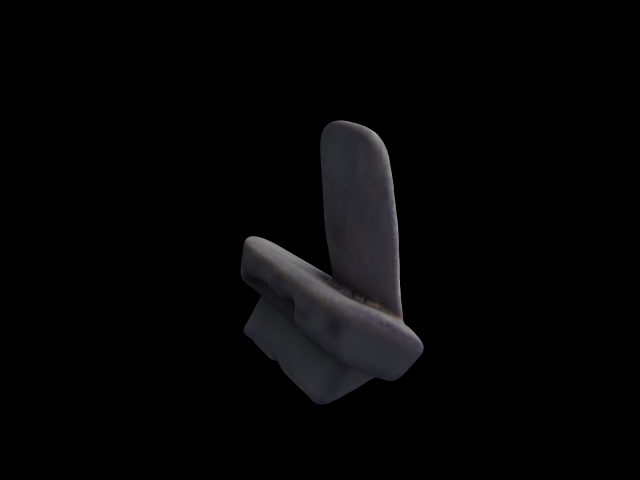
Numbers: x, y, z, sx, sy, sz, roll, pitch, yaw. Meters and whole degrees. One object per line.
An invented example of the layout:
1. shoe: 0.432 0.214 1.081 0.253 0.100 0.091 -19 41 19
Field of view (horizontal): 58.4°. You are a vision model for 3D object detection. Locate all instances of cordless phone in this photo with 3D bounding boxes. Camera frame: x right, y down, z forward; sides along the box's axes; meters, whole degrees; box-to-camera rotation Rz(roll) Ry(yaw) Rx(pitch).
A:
1. cordless phone: 0.004 0.001 0.400 0.094 0.185 0.147 -20 32 -36
